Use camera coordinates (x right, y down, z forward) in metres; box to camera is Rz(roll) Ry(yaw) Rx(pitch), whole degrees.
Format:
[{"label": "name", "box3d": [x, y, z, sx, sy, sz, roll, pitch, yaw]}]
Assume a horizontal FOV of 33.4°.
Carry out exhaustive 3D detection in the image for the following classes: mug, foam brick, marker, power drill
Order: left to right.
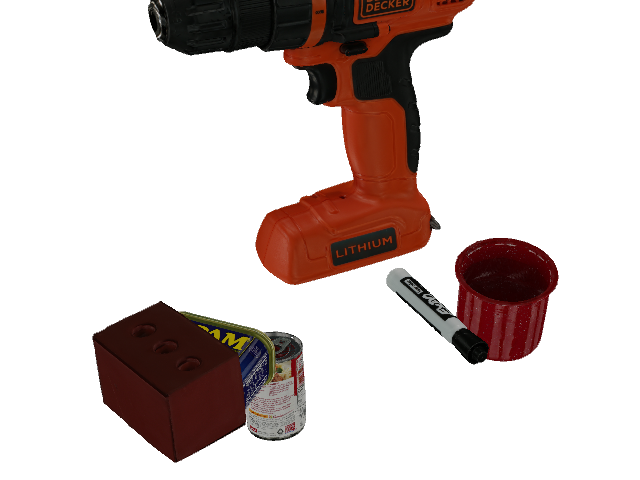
[{"label": "foam brick", "box3d": [-0.089, 0.081, 0.623, 0.052, 0.051, 0.078, -26, 39, -36]}, {"label": "power drill", "box3d": [0.001, -0.070, 0.585, 0.184, 0.188, 0.057, -14, 36, -21]}, {"label": "marker", "box3d": [0.086, 0.056, 0.795, 0.020, 0.020, 0.121, 0, 26, -30]}, {"label": "mug", "box3d": [0.165, 0.050, 0.999, 0.093, 0.081, 0.117, -11, 41, -12]}]

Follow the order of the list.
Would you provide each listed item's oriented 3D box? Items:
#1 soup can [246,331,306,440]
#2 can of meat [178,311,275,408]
[{"label": "soup can", "box3d": [-0.051, 0.162, 1.185, 0.068, 0.102, 0.068, -2, 24, 1]}, {"label": "can of meat", "box3d": [-0.100, 0.110, 0.874, 0.102, 0.057, 0.083, 12, 32, 18]}]
